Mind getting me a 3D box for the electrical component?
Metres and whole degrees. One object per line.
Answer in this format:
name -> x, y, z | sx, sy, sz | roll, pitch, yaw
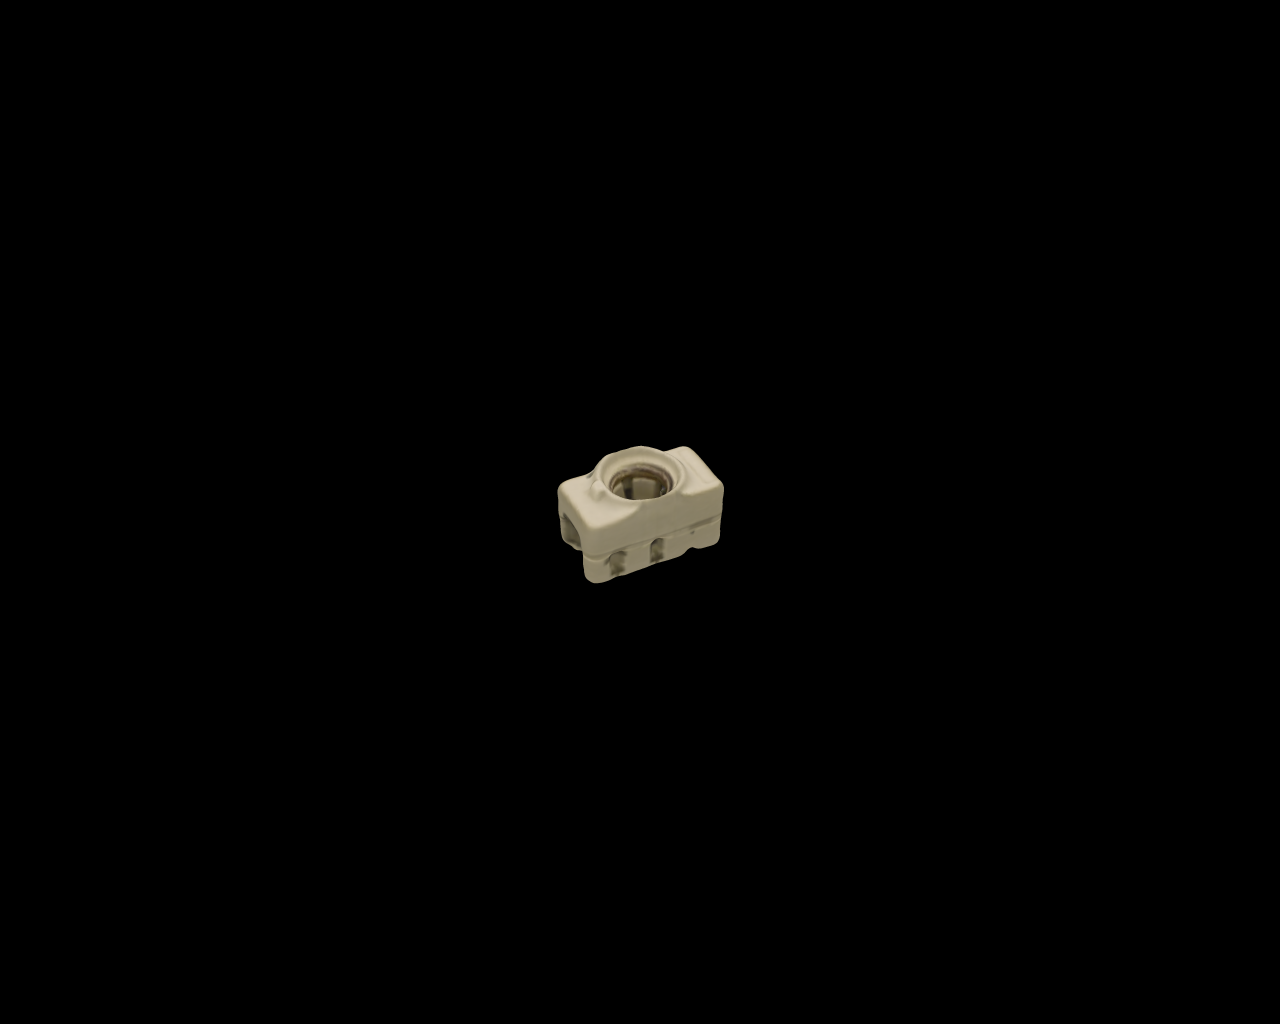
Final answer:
electrical component -> 0.001, -0.003, 0.650 | 0.090, 0.055, 0.050 | -18, 44, -19
